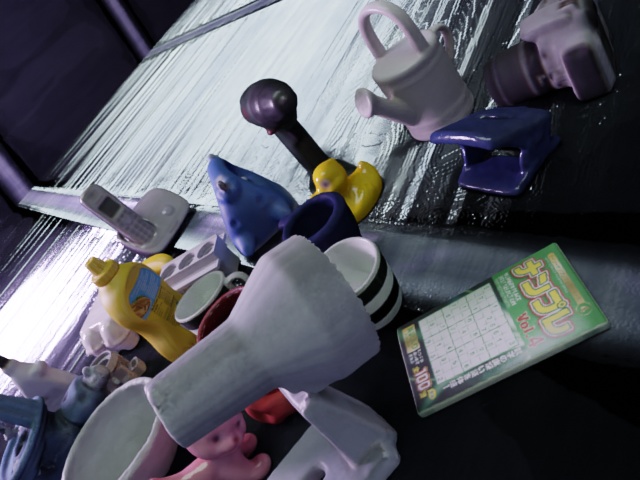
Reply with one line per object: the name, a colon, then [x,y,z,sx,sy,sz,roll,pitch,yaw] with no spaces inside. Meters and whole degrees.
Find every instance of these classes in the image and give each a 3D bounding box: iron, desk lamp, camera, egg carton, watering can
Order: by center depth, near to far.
desk lamp: [-0.023,0.130,0.476,0.203,0.214,0.117,-49,32,-9]
camera: [0.267,-0.230,0.686,0.136,0.101,0.143,-18,40,36]
watering can: [0.116,-0.229,0.766,0.100,0.195,0.173,-9,45,43]
iron: [-0.135,-0.083,0.927,0.118,0.142,0.257,-42,31,3]
egg carton: [-0.343,0.128,0.981,0.107,0.070,0.150,-26,35,26]

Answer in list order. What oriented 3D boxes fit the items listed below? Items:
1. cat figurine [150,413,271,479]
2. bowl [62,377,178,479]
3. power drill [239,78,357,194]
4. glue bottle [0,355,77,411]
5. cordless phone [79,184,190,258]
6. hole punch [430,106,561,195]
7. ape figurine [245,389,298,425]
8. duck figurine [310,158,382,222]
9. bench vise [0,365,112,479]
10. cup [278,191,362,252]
cat figurine: [-0.116,0.210,0.578,0.128,0.118,0.067,-48,32,-7]
bowl: [-0.226,0.256,0.690,0.167,0.075,0.167,-29,34,22]
power drill: [-0.032,-0.149,0.825,0.075,0.209,0.228,-46,31,-4]
glue bottle: [-0.422,0.217,0.865,0.078,0.174,0.037,-41,32,5]
cordless phone: [-0.359,-0.064,1.117,0.093,0.185,0.148,-9,45,43]
hole punch: [0.194,-0.116,0.642,0.101,0.091,0.108,-51,32,-12]
ape figurine: [-0.062,0.151,0.613,0.076,0.092,0.077,-29,34,22]
duck figurine: [0.030,-0.076,0.785,0.105,0.086,0.077,-50,32,-11]
bench vise: [-0.385,0.230,0.762,0.207,0.220,0.121,-53,33,-15]
cup: [0.007,0.003,0.710,0.117,0.095,0.092,1,53,49]
